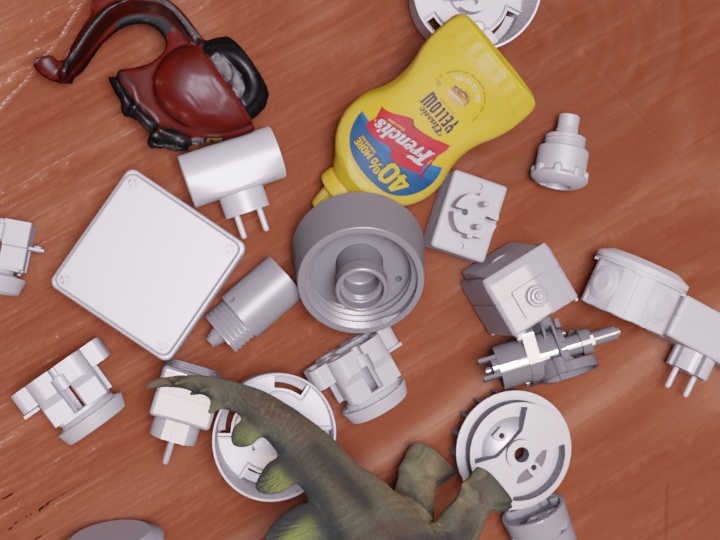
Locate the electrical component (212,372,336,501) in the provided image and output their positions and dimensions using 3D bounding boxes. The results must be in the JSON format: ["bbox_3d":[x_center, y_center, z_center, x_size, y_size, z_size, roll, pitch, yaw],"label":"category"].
[{"bbox_3d":[-0.069,0.130,0.859,0.099,0.064,0.099,0,92,-9],"label":"electrical component"}]

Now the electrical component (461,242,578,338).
[{"bbox_3d":[0.128,0.013,0.874,0.062,0.096,0.061,-31,93,-8],"label":"electrical component"}]

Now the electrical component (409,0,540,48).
[{"bbox_3d":[0.090,-0.225,0.876,0.099,0.064,0.099,0,92,-10],"label":"electrical component"}]

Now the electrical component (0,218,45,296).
[{"bbox_3d":[-0.279,-0.011,0.828,0.066,0.048,0.055,10,83,-10],"label":"electrical component"}]

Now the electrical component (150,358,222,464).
[{"bbox_3d":[-0.142,0.114,0.845,0.047,0.066,0.076,17,89,-9],"label":"electrical component"}]

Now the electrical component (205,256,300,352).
[{"bbox_3d":[-0.090,0.031,0.863,0.081,0.043,0.043,-41,98,-6],"label":"electrical component"}]

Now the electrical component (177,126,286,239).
[{"bbox_3d":[-0.096,-0.065,0.858,0.077,0.043,0.079,-20,95,-9],"label":"electrical component"}]

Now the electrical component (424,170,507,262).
[{"bbox_3d":[0.089,-0.044,0.875,0.047,0.077,0.065,18,89,-10],"label":"electrical component"}]

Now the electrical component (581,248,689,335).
[{"bbox_3d":[0.229,0.017,0.902,0.080,0.080,0.051,23,93,-10],"label":"electrical component"}]

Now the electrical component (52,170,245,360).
[{"bbox_3d":[-0.162,-0.003,0.838,0.109,0.056,0.108,34,86,-2],"label":"electrical component"}]

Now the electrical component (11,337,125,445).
[{"bbox_3d":[-0.220,0.098,0.835,0.078,0.058,0.057,-35,94,-7],"label":"electrical component"}]

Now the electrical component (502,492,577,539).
[{"bbox_3d":[0.154,0.222,0.908,0.055,0.055,0.047,-24,99,-8],"label":"electrical component"}]

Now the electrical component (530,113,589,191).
[{"bbox_3d":[0.171,-0.100,0.905,0.048,0.048,0.062,12,83,-10],"label":"electrical component"}]

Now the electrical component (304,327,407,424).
[{"bbox_3d":[0.003,0.087,0.874,0.078,0.058,0.057,-31,97,-18],"label":"electrical component"}]

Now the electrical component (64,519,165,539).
[{"bbox_3d":[-0.191,0.229,0.834,0.080,0.080,0.051,-6,98,-10],"label":"electrical component"}]

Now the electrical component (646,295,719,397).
[{"bbox_3d":[0.290,0.072,0.930,0.083,0.047,0.075,27,88,-10],"label":"electrical component"}]

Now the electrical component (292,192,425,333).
[{"bbox_3d":[0.000,0.000,0.846,0.108,0.060,0.108,-1,122,-2],"label":"electrical component"}]
